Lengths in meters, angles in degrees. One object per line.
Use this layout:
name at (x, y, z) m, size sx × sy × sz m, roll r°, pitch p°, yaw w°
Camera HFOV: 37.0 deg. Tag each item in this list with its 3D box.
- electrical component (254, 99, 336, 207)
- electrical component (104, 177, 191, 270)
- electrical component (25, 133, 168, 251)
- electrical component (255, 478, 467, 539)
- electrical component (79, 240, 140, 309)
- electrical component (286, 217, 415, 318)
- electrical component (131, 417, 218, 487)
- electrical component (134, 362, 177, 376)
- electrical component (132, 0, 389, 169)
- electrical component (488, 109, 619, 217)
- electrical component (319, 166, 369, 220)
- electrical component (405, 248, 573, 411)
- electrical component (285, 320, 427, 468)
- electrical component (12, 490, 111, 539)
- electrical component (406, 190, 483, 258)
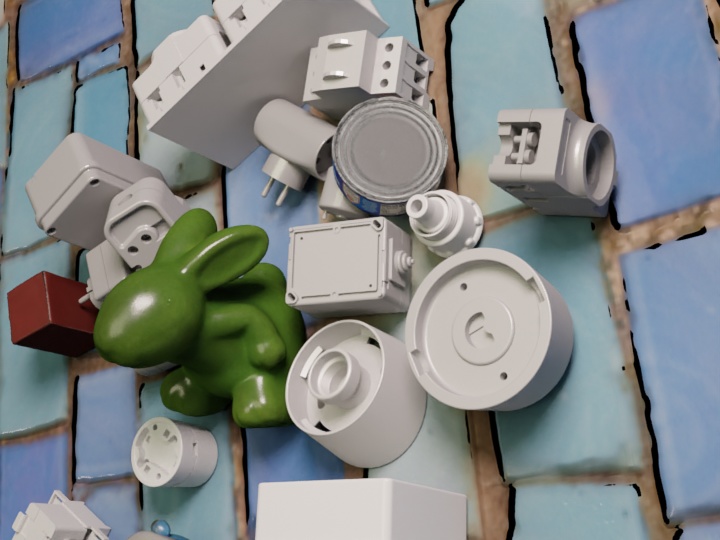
electrical component at (-0.054, -0.090, 0.876) m, size 0.077 × 0.044 × 0.079 m, roll 33°, pitch 96°, yaw 36°
electrical component at (-0.165, -0.026, 0.898) m, size 0.054 × 0.095 × 0.059 m, roll -31°, pitch 27°, yaw 11°
electrical component at (-0.223, -0.059, 0.941) m, size 0.078 × 0.113 × 0.057 m, roll -44°, pitch 54°, yaw 16°
electrical component at (0.002, 0.174, 0.724) m, size 0.109 × 0.109 × 0.056 m, roll -9°, pitch 69°, yaw 32°
electrical component at (-0.213, 0.013, 0.942) m, size 0.077 × 0.066 × 0.047 m, roll -30°, pitch 62°, yaw 24°
electrical component at (0.000, 0.000, 0.808) m, size 0.096 × 0.061 × 0.061 m, roll -5°, pitch 74°, yaw 25°
electrical component at (-0.149, 0.149, 0.872) m, size 0.055 × 0.047 × 0.055 m, roll -10°, pitch 71°, yaw 32°
electrical component at (-0.166, 0.057, 0.906) m, size 0.047 × 0.055 × 0.055 m, roll -19°, pitch 67°, yaw 25°
electrical component at (-0.085, -0.178, 0.884) m, size 0.186 × 0.105 × 0.060 m, roll -39°, pitch 58°, yaw 19°
electrical component at (0.133, -0.070, 0.713) m, size 0.056 × 0.089 × 0.050 m, roll 5°, pitch 80°, yaw 35°
electrical component at (-0.005, -0.074, 0.840) m, size 0.040 × 0.040 × 0.078 m, roll 10°, pitch 83°, yaw 36°
electrical component at (0.092, 0.044, 0.728) m, size 0.108 × 0.060 × 0.108 m, roll -10°, pitch 71°, yaw 32°
electrical component at (-0.004, 0.089, 0.795) m, size 0.099 × 0.064 × 0.099 m, roll -21°, pitch 52°, yaw 30°
electrical component at (-0.274, 0.260, 0.917) m, size 0.079 × 0.063 × 0.121 m, roll 30°, pitch 94°, yaw 36°
electrical component at (0.056, -0.037, 0.774) m, size 0.048 × 0.062 × 0.048 m, roll -10°, pitch 71°, yaw 32°
